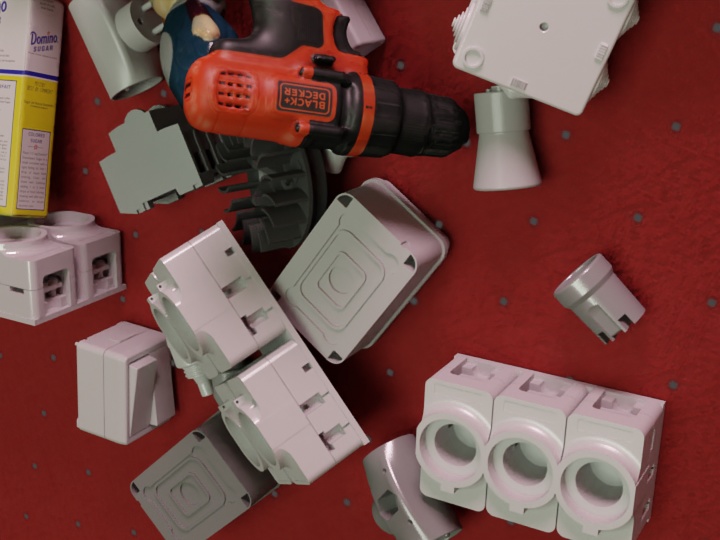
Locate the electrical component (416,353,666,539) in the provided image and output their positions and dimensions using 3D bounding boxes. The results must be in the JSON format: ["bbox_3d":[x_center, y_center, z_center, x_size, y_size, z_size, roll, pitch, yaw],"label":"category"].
[{"bbox_3d":[0.119,0.122,0.725,0.150,0.062,0.089,11,110,27],"label":"electrical component"}]

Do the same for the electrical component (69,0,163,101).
[{"bbox_3d":[-0.172,-0.179,0.810,0.079,0.044,0.077,-23,93,33],"label":"electrical component"}]

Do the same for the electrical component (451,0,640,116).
[{"bbox_3d":[0.109,-0.149,0.638,0.100,0.048,0.099,22,117,0],"label":"electrical component"}]

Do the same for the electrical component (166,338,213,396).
[{"bbox_3d":[-0.133,0.072,0.872,0.035,0.035,0.061,-13,100,32],"label":"electrical component"}]

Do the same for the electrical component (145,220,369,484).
[{"bbox_3d":[-0.083,0.067,0.789,0.186,0.060,0.105,56,160,-1],"label":"electrical component"}]

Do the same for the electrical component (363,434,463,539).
[{"bbox_3d":[0.033,0.172,0.798,0.077,0.043,0.079,62,149,20],"label":"electrical component"}]

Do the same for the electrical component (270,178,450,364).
[{"bbox_3d":[0.000,0.000,0.759,0.078,0.057,0.113,45,122,11],"label":"electrical component"}]

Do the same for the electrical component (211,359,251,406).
[{"bbox_3d":[-0.103,0.077,0.856,0.035,0.035,0.061,-2,102,31],"label":"electrical component"}]

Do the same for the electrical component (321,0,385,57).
[{"bbox_3d":[-0.041,-0.150,0.724,0.083,0.076,0.047,-29,90,33],"label":"electrical component"}]

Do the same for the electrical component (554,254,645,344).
[{"bbox_3d":[0.154,0.019,0.687,0.046,0.040,0.040,48,122,2],"label":"electrical component"}]

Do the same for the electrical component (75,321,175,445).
[{"bbox_3d":[-0.194,0.101,0.899,0.061,0.062,0.096,14,111,26],"label":"electrical component"}]

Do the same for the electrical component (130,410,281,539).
[{"bbox_3d":[-0.123,0.170,0.880,0.113,0.057,0.078,-41,85,34],"label":"electrical component"}]

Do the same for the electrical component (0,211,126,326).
[{"bbox_3d":[-0.304,-0.015,0.901,0.186,0.105,0.060,11,110,27],"label":"electrical component"}]

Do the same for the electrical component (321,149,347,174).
[{"bbox_3d":[-0.011,-0.097,0.743,0.043,0.043,0.062,34,120,17],"label":"electrical component"}]

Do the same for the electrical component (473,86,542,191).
[{"bbox_3d":[0.092,-0.085,0.689,0.044,0.044,0.065,0,100,30],"label":"electrical component"}]
